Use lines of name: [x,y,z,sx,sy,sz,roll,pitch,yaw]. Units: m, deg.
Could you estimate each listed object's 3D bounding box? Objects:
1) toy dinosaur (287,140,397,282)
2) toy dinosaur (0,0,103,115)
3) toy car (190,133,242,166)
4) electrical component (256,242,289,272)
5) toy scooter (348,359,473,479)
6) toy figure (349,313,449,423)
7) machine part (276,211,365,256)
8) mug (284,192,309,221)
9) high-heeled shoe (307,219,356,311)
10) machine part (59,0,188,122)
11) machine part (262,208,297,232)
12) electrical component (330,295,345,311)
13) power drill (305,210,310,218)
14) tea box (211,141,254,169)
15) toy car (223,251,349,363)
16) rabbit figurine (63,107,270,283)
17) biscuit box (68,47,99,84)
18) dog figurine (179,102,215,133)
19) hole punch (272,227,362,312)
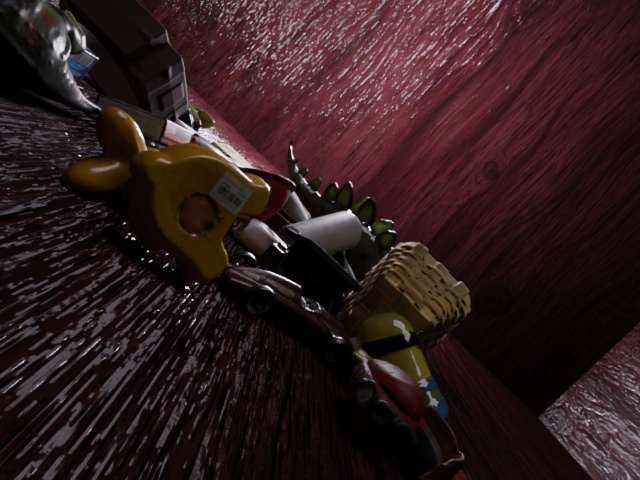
toy dinosaur: [0.048,-0.017,1.188,0.471,0.198,0.105,46,3,8]
toy dinosaur: [-0.330,-0.224,0.517,0.404,0.131,0.192,44,16,-46]
toy car: [-0.186,-0.121,0.920,0.056,0.073,0.201,45,6,18]
electrical component: [-0.069,0.029,0.706,0.021,0.063,0.094,45,7,6]
toy scooter: [0.089,0.200,0.533,0.184,0.075,0.135,51,8,16]
toy figure: [0.104,0.176,0.659,0.180,0.089,0.082,58,-13,21]
machine part: [-0.002,-0.003,0.978,0.079,0.079,0.243,46,37,21]
mug: [-0.070,-0.055,1.283,0.107,0.081,0.109,55,-3,-6]
high-heeled shoe: [0.010,0.038,1.044,0.249,0.086,0.145,57,6,26]
machine part: [-0.307,-0.284,0.849,0.201,0.087,0.201,46,-22,9]
machine part: [-0.097,-0.040,1.060,0.179,0.056,0.179,43,5,-5]
electrical component: [-0.008,0.077,0.879,0.102,0.045,0.078,43,5,-8]
power drill: [0.007,-0.008,1.428,0.232,0.086,0.207,49,3,27]
tea box: [-0.189,-0.144,1.100,0.098,0.068,0.170,44,7,-7]
toy car: [-0.037,0.079,0.647,0.202,0.053,0.089,41,9,-36]
rabbit figurine: [-0.163,-0.048,0.532,0.162,0.122,0.173,28,0,-36]
biscuit box: [-0.384,-0.271,0.708,0.063,0.059,0.202,44,5,9]
dog figurine: [-0.315,-0.281,1.059,0.219,0.108,0.192,46,1,-31]
hole punch: [-0.014,0.057,0.791,0.142,0.092,0.116,40,-1,-14]
